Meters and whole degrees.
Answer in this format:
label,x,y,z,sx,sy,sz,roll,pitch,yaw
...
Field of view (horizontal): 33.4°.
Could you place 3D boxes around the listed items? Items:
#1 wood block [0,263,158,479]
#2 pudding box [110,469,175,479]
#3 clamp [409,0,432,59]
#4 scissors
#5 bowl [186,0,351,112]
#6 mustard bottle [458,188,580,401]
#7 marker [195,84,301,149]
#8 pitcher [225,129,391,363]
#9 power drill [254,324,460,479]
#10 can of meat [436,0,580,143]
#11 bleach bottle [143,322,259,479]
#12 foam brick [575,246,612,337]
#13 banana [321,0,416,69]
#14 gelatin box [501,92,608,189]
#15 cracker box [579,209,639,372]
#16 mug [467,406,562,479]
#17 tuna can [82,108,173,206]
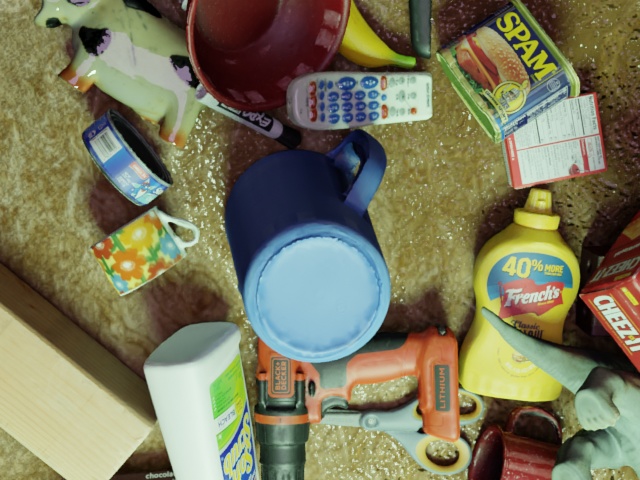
label,x,y,z,sx,sy,sz,roll,pitch,yaw
wood block,-0.251,0.124,0.965,0.206,0.090,0.091,41,97,-7
pudding box,-0.178,0.264,0.991,0.113,0.039,0.090,-4,56,-2
clamp,0.092,-0.276,0.933,0.164,0.036,0.210,-44,95,7
scissors,0.059,0.189,1.018,0.202,0.016,0.096,-11,99,1
bowl,-0.053,-0.191,0.887,0.161,0.055,0.162,-21,129,-30
mustard bottle,0.186,0.048,0.976,0.096,0.058,0.192,7,98,-4
marker,-0.060,-0.107,0.934,0.120,0.020,0.020,24,100,-44
pitcher,-0.006,0.001,0.872,0.145,0.243,0.149,-8,105,-3
power drill,0.033,0.147,0.978,0.187,0.057,0.184,0,92,1
can of meat,0.162,-0.147,0.931,0.084,0.057,0.102,-33,72,3
bleach bottle,-0.092,0.209,0.987,0.068,0.102,0.251,-4,108,24
foam brick,0.269,0.047,0.980,0.051,0.053,0.078,2,99,-2
banana,0.018,-0.233,0.941,0.069,0.037,0.198,-23,100,-11
gelatin box,0.211,-0.091,0.969,0.089,0.030,0.073,-11,97,1
cracker box,0.336,0.036,0.917,0.164,0.072,0.213,50,56,-8
mug,0.193,0.214,0.992,0.081,0.093,0.117,14,78,-8
tuna can,-0.169,-0.072,0.937,0.034,0.086,0.086,-38,98,6
